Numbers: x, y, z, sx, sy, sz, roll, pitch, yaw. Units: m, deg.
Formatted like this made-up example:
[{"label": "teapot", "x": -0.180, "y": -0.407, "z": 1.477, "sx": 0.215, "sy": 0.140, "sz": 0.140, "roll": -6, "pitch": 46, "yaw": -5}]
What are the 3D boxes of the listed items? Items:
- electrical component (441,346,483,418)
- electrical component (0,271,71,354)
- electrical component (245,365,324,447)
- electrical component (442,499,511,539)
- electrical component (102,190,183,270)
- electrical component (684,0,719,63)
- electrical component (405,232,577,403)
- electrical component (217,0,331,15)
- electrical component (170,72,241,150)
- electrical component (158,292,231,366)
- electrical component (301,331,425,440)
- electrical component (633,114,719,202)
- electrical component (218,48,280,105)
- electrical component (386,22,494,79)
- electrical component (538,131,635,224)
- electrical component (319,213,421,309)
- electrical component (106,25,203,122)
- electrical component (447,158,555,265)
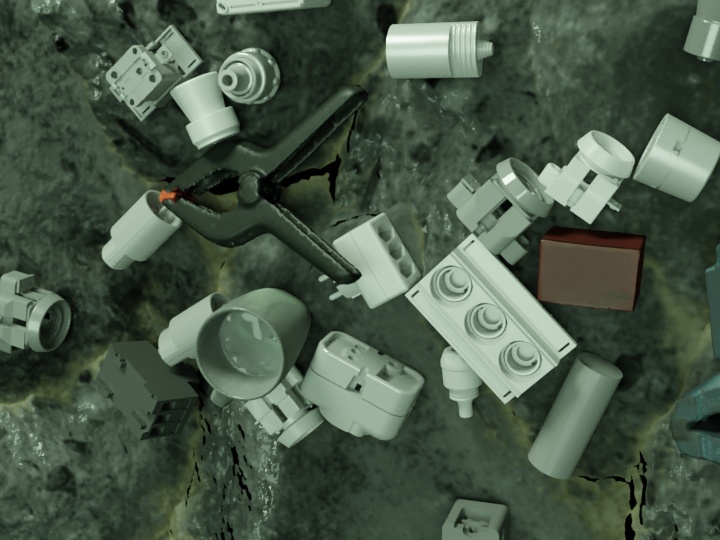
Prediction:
[{"label": "electrical component", "x": 0.089, "y": 0.096, "z": 0.923, "sx": 0.035, "sy": 0.035, "sz": 0.061, "roll": -2, "pitch": 105, "yaw": 19}, {"label": "electrical component", "x": -0.317, "y": 0.046, "z": 1.034, "sx": 0.057, "sy": 0.058, "sz": 0.078, "roll": 15, "pitch": 108, "yaw": 18}, {"label": "electrical component", "x": -0.065, "y": 0.127, "z": 0.977, "sx": 0.066, "sy": 0.048, "sz": 0.055, "roll": -43, "pitch": 80, "yaw": 23}, {"label": "electrical component", "x": 0.102, "y": 0.253, "z": 0.946, "sx": 0.050, "sy": 0.056, "sz": 0.089, "roll": 4, "pitch": 105, "yaw": 18}, {"label": "electrical component", "x": -0.204, "y": -0.031, "z": 0.984, "sx": 0.081, "sy": 0.043, "sz": 0.043, "roll": -41, "pitch": 88, "yaw": 23}, {"label": "electrical component", "x": 0.263, "y": -0.186, "z": 0.789, "sx": 0.044, "sy": 0.044, "sz": 0.065, "roll": 18, "pitch": 113, "yaw": 14}, {"label": "electrical component", "x": 0.109, "y": 0.037, "z": 0.885, "sx": 0.121, "sy": 0.063, "sz": 0.079, "roll": 47, "pitch": 113, "yaw": 2}, {"label": "electrical component", "x": -0.076, "y": -0.243, "z": 0.881, "sx": 0.096, "sy": 0.061, "sz": 0.061, "roll": 2, "pitch": 104, "yaw": 26}, {"label": "electrical component", "x": -0.133, "y": -0.138, "z": 0.932, "sx": 0.045, "sy": 0.045, "sz": 0.055, "roll": -21, "pitch": 96, "yaw": 22}, {"label": "electrical component", "x": -0.153, "y": 0.058, "z": 0.989, "sx": 0.081, "sy": 0.043, "sz": 0.043, "roll": -31, "pitch": 92, "yaw": 23}, {"label": "electrical component", "x": 0.000, "y": 0.104, "z": 0.944, "sx": 0.095, "sy": 0.054, "sz": 0.059, "roll": 28, "pitch": 111, "yaw": 10}, {"label": "electrical component", "x": 0.241, "y": -0.083, "z": 0.815, "sx": 0.047, "sy": 0.055, "sz": 0.055, "roll": 27, "pitch": 110, "yaw": 6}, {"label": "electrical component", "x": -0.099, "y": -0.161, "z": 0.905, "sx": 0.048, "sy": 0.062, "sz": 0.048, "roll": 5, "pitch": 105, "yaw": 18}, {"label": "electrical component", "x": 0.066, "y": -0.175, "z": 0.857, "sx": 0.081, "sy": 0.043, "sz": 0.043, "roll": 2, "pitch": 104, "yaw": 18}, {"label": "electrical component", "x": 0.182, "y": -0.075, "z": 0.842, "sx": 0.066, "sy": 0.048, "sz": 0.055, "roll": 36, "pitch": 119, "yaw": 7}, {"label": "electrical component", "x": 0.000, "y": 0.000, "z": 0.921, "sx": 0.077, "sy": 0.047, "sz": 0.065, "roll": -29, "pitch": 93, "yaw": 23}, {"label": "electrical component", "x": -0.182, "y": -0.169, "z": 0.931, "sx": 0.081, "sy": 0.064, "sz": 0.042, "roll": -40, "pitch": 88, "yaw": 23}, {"label": "electrical component", "x": 0.118, "y": -0.053, "z": 0.863, "sx": 0.078, "sy": 0.058, "sz": 0.057, "roll": 47, "pitch": 115, "yaw": 3}]
